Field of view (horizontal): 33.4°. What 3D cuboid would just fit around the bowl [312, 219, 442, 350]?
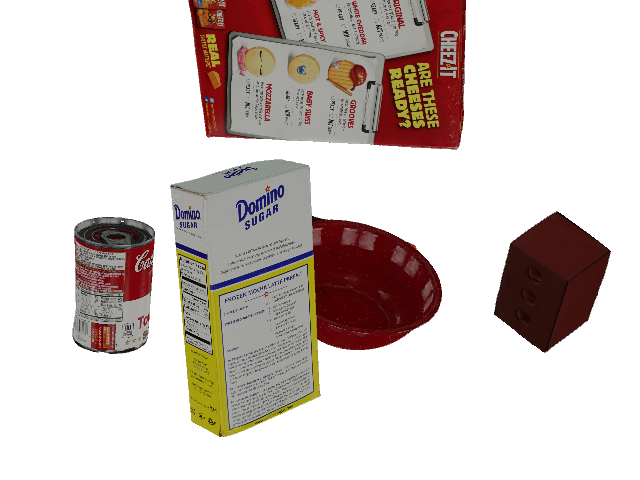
[{"bbox_3d":[0.027,0.050,0.980,0.162,0.055,0.162,10,35,-7],"label":"bowl"}]

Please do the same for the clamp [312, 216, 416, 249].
[{"bbox_3d":[0.008,0.001,1.202,0.210,0.036,0.164,15,20,-7],"label":"clamp"}]

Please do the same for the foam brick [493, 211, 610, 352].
[{"bbox_3d":[0.168,0.031,0.777,0.051,0.078,0.053,-29,52,-30],"label":"foam brick"}]

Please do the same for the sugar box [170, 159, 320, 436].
[{"bbox_3d":[-0.050,0.038,0.736,0.093,0.176,0.048,-18,22,-39],"label":"sugar box"}]

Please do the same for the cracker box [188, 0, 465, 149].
[{"bbox_3d":[0.008,-0.163,0.854,0.214,0.164,0.072,3,35,10],"label":"cracker box"}]

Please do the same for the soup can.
[{"bbox_3d":[-0.180,0.039,0.924,0.068,0.102,0.068,6,20,-2],"label":"soup can"}]
